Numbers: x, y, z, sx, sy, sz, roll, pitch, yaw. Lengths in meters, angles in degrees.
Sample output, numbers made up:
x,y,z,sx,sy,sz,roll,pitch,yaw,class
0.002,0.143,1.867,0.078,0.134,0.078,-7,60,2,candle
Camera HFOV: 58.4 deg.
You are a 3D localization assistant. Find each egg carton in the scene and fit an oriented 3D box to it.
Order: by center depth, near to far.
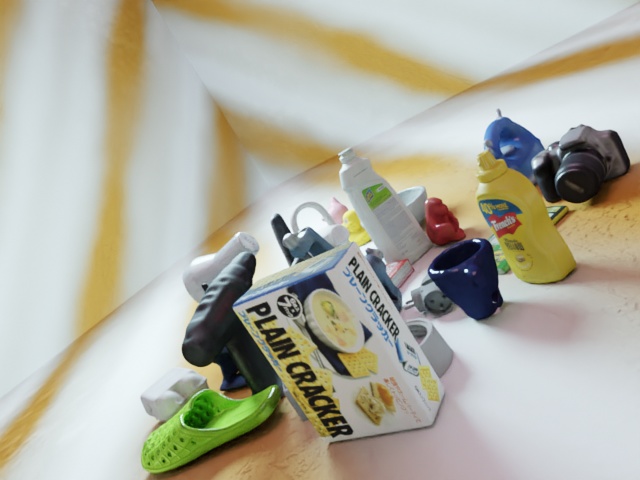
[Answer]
x,y,z,sx,sy,sz,roll,pitch,yaw,class
-0.271,0.293,1.072,0.107,0.069,0.150,-40,15,-32,egg carton

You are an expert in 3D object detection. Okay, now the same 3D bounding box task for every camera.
x,y,z,sx,sy,sz,roll,pitch,yaw,class
0.413,-0.120,0.943,0.142,0.101,0.137,-20,17,44,camera

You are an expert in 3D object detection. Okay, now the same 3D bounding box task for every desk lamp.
x,y,z,sx,sy,sz,roll,pitch,yaw,class
-0.160,0.098,1.221,0.203,0.214,0.118,-27,14,23,desk lamp

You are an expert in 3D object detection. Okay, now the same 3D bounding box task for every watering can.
x,y,z,sx,sy,sz,roll,pitch,yaw,class
0.013,0.003,1.216,0.172,0.194,0.101,-20,17,42,watering can

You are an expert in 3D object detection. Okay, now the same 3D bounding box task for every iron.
x,y,z,sx,sy,sz,roll,pitch,yaw,class
0.369,-0.171,1.153,0.118,0.141,0.259,-23,15,35,iron

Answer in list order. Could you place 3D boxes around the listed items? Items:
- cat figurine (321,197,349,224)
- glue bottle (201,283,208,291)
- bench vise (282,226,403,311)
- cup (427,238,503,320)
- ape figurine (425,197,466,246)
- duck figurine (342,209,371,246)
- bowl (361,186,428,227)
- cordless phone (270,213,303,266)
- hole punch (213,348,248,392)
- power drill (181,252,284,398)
x,y,z,sx,sy,sz,roll,pitch,yaw,class
0.072,-0.068,1.526,0.127,0.118,0.067,-30,13,10,cat figurine
-0.186,0.157,1.148,0.037,0.173,0.078,-36,13,-17,glue bottle
0.026,0.059,0.906,0.121,0.220,0.207,-27,14,22,bench vise
0.206,0.061,0.759,0.091,0.095,0.117,-31,13,2,cup
0.231,-0.040,1.096,0.076,0.092,0.078,-19,18,45,ape figurine
0.096,-0.038,1.425,0.104,0.086,0.077,-30,13,11,duck figurine
0.180,-0.050,1.296,0.167,0.075,0.167,-30,13,8,bowl
-0.076,0.035,1.329,0.094,0.185,0.147,-29,13,14,cordless phone
-0.152,0.211,1.051,0.108,0.091,0.101,-23,15,35,hole punch
-0.119,0.152,0.927,0.075,0.208,0.230,-24,15,31,power drill
